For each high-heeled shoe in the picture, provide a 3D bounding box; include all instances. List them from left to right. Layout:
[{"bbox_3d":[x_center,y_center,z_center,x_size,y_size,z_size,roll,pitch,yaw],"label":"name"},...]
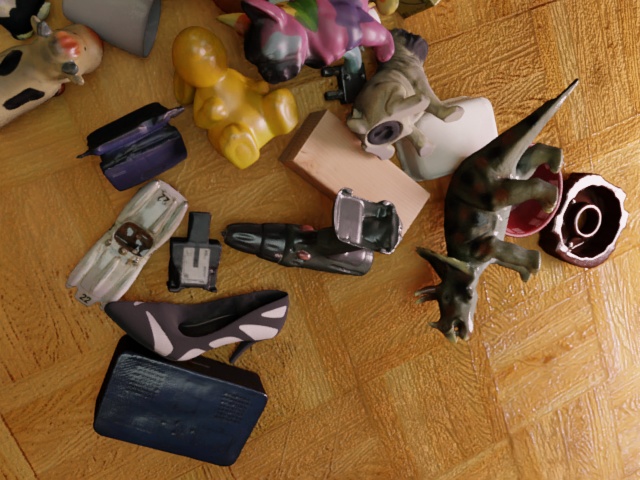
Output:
[{"bbox_3d":[-0.163,0.099,0.771,0.248,0.086,0.145,29,103,-35],"label":"high-heeled shoe"}]

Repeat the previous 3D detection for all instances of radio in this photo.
[{"bbox_3d":[-0.207,0.240,0.796,0.229,0.073,0.131,23,93,-19],"label":"radio"}]

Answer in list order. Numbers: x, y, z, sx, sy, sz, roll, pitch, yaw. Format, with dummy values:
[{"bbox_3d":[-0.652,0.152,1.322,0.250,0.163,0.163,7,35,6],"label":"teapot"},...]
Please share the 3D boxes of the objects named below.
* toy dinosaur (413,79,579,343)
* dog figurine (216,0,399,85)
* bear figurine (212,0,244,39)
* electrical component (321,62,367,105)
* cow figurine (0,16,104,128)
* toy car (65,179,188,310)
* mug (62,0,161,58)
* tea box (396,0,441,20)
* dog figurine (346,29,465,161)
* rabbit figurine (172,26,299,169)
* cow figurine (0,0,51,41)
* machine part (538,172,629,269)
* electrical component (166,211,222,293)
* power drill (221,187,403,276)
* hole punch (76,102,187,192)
[{"bbox_3d":[0.256,-0.048,0.832,0.192,0.131,0.404,11,103,14],"label":"toy dinosaur"},{"bbox_3d":[-0.013,-0.286,0.668,0.219,0.109,0.191,-3,98,-35],"label":"dog figurine"},{"bbox_3d":[-0.139,-0.337,0.649,0.196,0.132,0.120,27,97,-23],"label":"bear figurine"},{"bbox_3d":[0.049,-0.242,0.822,0.094,0.021,0.063,-11,102,-16],"label":"electrical component"},{"bbox_3d":[-0.351,-0.197,0.640,0.195,0.127,0.085,-32,111,-8],"label":"cow figurine"},{"bbox_3d":[-0.265,0.007,0.742,0.073,0.056,0.201,40,85,-21],"label":"toy car"},{"bbox_3d":[-0.261,-0.298,0.677,0.107,0.081,0.109,13,105,-12],"label":"mug"},{"bbox_3d":[0.180,-0.417,0.796,0.169,0.098,0.068,-47,111,-8],"label":"tea box"},{"bbox_3d":[0.091,-0.223,0.765,0.172,0.121,0.190,1,58,-39],"label":"dog figurine"},{"bbox_3d":[-0.128,-0.201,0.699,0.122,0.163,0.173,-41,131,-6],"label":"rabbit figurine"},{"bbox_3d":[-0.358,-0.333,0.645,0.098,0.068,0.167,29,93,-27],"label":"cow figurine"},{"bbox_3d":[0.479,-0.036,0.986,0.179,0.056,0.179,-4,102,-18],"label":"machine part"},{"bbox_3d":[-0.182,0.016,0.776,0.075,0.048,0.119,0,99,-19],"label":"electrical component"},{"bbox_3d":[-0.002,-0.002,0.756,0.232,0.207,0.086,15,64,-26],"label":"power drill"},{"bbox_3d":[-0.235,-0.116,0.705,0.142,0.116,0.092,-27,115,-12],"label":"hole punch"}]
